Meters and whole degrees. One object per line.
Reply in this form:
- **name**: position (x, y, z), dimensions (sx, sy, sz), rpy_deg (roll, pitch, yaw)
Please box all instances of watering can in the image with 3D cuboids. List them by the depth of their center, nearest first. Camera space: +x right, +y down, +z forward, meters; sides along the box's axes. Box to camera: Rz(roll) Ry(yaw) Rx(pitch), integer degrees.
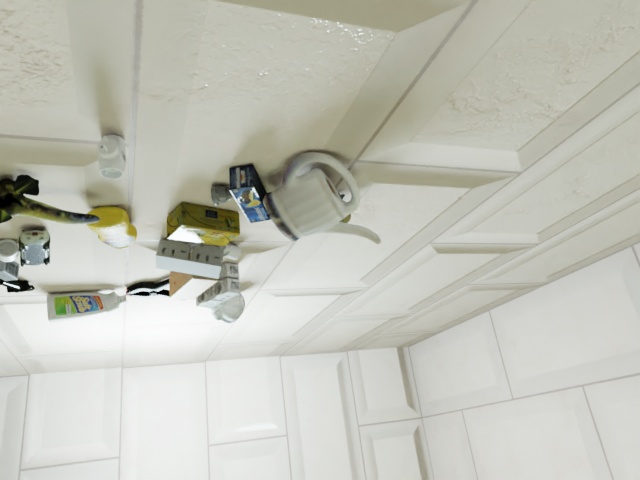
- **watering can**: position (0.004, -0.064, 1.262), dimensions (0.223, 0.106, 0.341), rpy_deg (-26, 128, 11)

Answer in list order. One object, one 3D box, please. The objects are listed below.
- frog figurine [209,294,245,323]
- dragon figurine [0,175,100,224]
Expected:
- **frog figurine**: position (-0.361, 0.244, 1.987), dimensions (0.138, 0.124, 0.156), rpy_deg (-38, 152, -15)
- **dragon figurine**: position (-0.727, -0.078, 1.125), dimensions (0.242, 0.123, 0.407), rpy_deg (-4, 163, 41)
